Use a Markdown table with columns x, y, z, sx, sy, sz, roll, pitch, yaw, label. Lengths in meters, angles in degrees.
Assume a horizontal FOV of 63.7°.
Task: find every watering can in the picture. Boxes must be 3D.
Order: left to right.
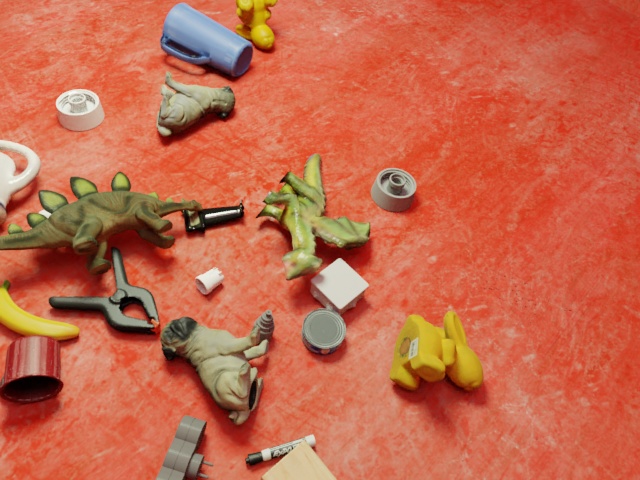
| x | y | z | sx | sy | sz | roll | pitch | yaw | label |
| --- | --- | --- | --- | --- | --- | --- | --- | --- | --- |
| -0.772 | -0.121 | 1.065 | 0.348 | 0.229 | 0.101 | -5 | -35 | -14 | watering can |

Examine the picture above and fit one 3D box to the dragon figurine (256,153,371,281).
| x | y | z | sx | sy | sz | roll | pitch | yaw | label |
| --- | --- | --- | --- | --- | --- | --- | --- | --- | --- |
| 0.004 | -0.058 | 1.160 | 0.243 | 0.119 | 0.419 | 33 | 43 | 4 | dragon figurine |
